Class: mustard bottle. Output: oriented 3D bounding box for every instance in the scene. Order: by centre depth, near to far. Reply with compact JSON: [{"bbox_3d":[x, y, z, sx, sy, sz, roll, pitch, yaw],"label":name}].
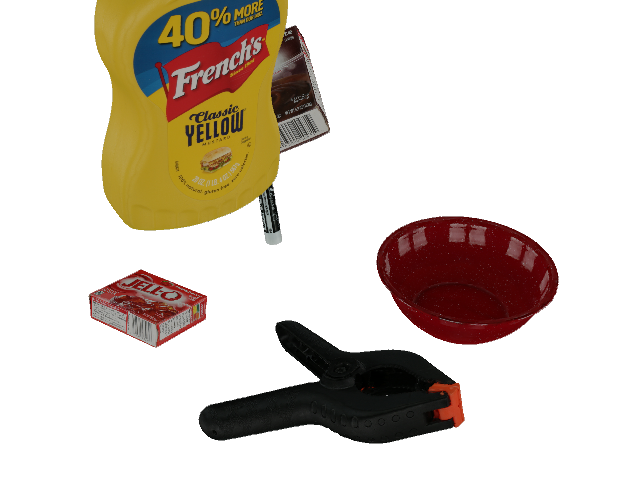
[{"bbox_3d":[-0.062,-0.096,0.526,0.096,0.192,0.058,-19,48,-25],"label":"mustard bottle"}]

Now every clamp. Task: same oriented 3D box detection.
[{"bbox_3d":[0.006,0.103,0.700,0.172,0.039,0.120,7,39,38],"label":"clamp"}]

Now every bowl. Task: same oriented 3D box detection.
[{"bbox_3d":[0.129,0.044,0.961,0.162,0.055,0.162,2,35,-2],"label":"bowl"}]

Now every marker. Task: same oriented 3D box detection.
[{"bbox_3d":[-0.059,-0.051,1.166,0.020,0.121,0.020,-6,29,3],"label":"marker"}]

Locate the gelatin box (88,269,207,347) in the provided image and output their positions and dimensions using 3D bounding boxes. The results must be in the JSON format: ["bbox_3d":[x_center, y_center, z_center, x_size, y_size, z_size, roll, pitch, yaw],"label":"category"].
[{"bbox_3d":[-0.166,0.063,1.028,0.089,0.030,0.073,20,29,29],"label":"gelatin box"}]

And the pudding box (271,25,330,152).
[{"bbox_3d":[-0.056,-0.103,0.810,0.113,0.090,0.039,-19,-36,7],"label":"pudding box"}]
